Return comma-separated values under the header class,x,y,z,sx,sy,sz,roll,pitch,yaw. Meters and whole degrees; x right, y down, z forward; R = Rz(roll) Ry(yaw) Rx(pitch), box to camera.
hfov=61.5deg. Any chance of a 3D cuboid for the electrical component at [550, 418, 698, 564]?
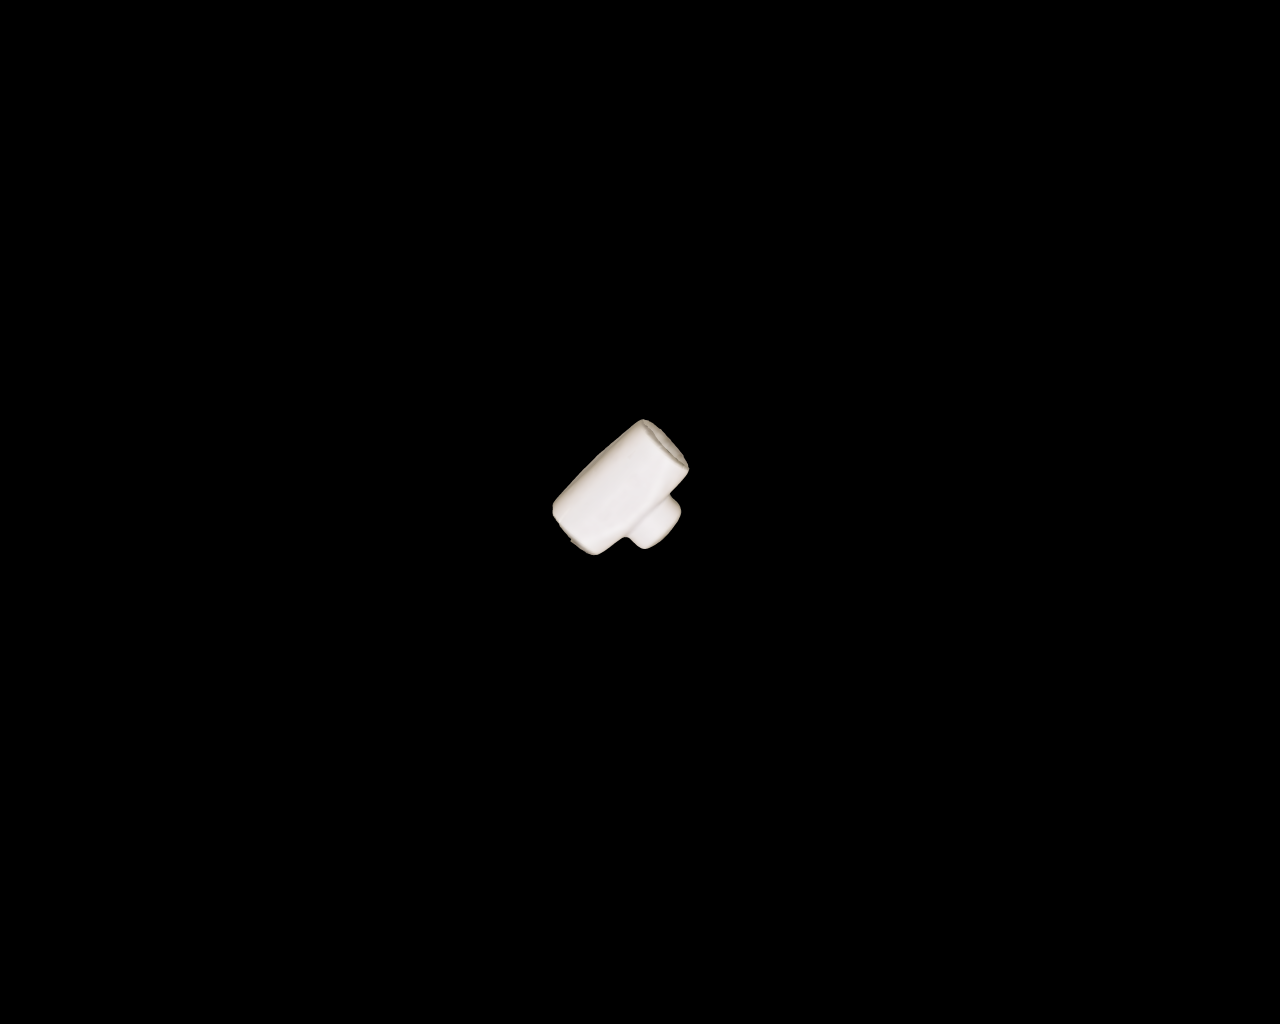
class,x,y,z,sx,sy,sz,roll,pitch,yaw
electrical component,0.001,-0.003,0.650,0.077,0.079,0.044,-43,12,11
